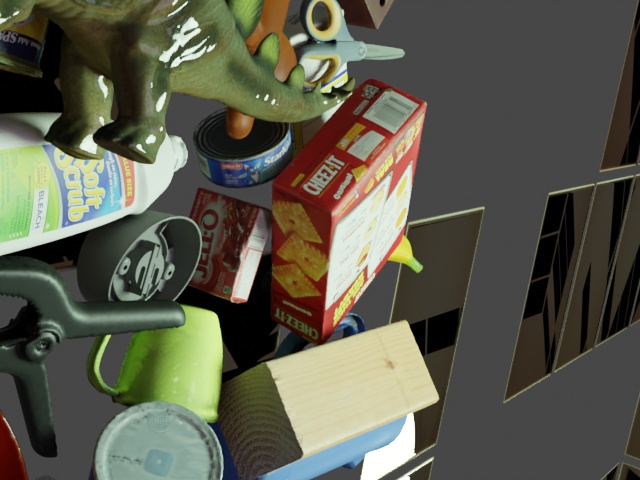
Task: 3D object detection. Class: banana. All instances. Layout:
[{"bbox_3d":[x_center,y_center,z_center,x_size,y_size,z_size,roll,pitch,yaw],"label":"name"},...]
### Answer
[{"bbox_3d":[0.062,0.025,1.238,0.037,0.069,0.197,-43,168,33],"label":"banana"}]

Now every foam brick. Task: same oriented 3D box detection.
[{"bbox_3d":[0.035,-0.256,1.056,0.053,0.051,0.078,-62,148,-19],"label":"foam brick"}]

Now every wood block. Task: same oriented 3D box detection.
[{"bbox_3d":[0.008,0.149,1.014,0.205,0.090,0.091,-10,74,-48],"label":"wood block"}]

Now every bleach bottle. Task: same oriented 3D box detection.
[{"bbox_3d":[-0.185,-0.055,0.787,0.250,0.068,0.102,-22,124,-56],"label":"bleach bottle"}]

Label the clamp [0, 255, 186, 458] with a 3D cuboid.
[{"bbox_3d":[-0.217,0.079,0.802,0.164,0.036,0.209,-51,137,3],"label":"clamp"}]

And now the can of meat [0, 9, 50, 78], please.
[{"bbox_3d":[-0.217,-0.159,0.684,0.102,0.058,0.084,12,93,-60],"label":"can of meat"}]

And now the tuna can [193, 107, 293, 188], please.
[{"bbox_3d":[-0.067,-0.083,0.942,0.086,0.086,0.034,-47,143,-37],"label":"tuna can"}]

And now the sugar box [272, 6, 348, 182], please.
[{"bbox_3d":[-0.012,-0.132,1.050,0.093,0.048,0.176,-38,132,-45],"label":"sugar box"}]

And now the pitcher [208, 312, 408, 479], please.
[{"bbox_3d":[-0.023,0.181,1.121,0.145,0.149,0.242,-43,162,33],"label":"pitcher"}]

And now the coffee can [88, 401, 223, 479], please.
[{"bbox_3d":[-0.144,0.209,0.893,0.102,0.103,0.140,-50,172,-34],"label":"coffee can"}]

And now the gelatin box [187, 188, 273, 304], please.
[{"bbox_3d":[-0.089,0.005,0.964,0.030,0.073,0.089,17,91,-59],"label":"gelatin box"}]

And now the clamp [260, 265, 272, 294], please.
[{"bbox_3d":[-0.007,0.001,1.134,0.120,0.039,0.171,30,76,-64],"label":"clamp"}]

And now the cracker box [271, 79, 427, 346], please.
[{"bbox_3d":[0.022,-0.023,1.015,0.164,0.072,0.214,-50,160,-32],"label":"cracker box"}]

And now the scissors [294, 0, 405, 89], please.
[{"bbox_3d":[0.031,-0.201,1.028,0.201,0.016,0.096,-33,129,-49],"label":"scissors"}]
